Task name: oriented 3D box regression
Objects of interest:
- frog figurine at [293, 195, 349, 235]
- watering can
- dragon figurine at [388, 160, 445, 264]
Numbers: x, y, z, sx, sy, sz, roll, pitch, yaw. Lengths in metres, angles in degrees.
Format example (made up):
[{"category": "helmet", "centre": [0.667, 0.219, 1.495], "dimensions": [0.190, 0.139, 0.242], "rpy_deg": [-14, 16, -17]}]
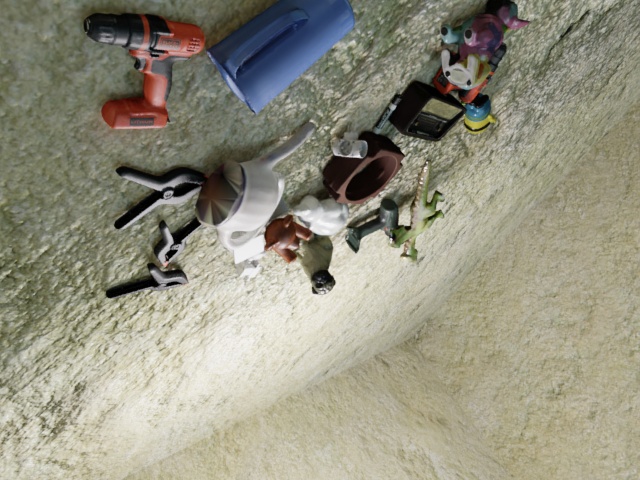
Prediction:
[{"category": "frog figurine", "centre": [0.004, -0.073, 1.448], "dimensions": [0.136, 0.123, 0.160], "rpy_deg": [-24, -8, 24]}, {"category": "watering can", "centre": [-0.146, -0.129, 1.145], "dimensions": [0.105, 0.345, 0.224], "rpy_deg": [34, 12, 25]}, {"category": "dragon figurine", "centre": [0.321, -0.068, 1.792], "dimensions": [0.123, 0.246, 0.401], "rpy_deg": [25, -30, 33]}]
